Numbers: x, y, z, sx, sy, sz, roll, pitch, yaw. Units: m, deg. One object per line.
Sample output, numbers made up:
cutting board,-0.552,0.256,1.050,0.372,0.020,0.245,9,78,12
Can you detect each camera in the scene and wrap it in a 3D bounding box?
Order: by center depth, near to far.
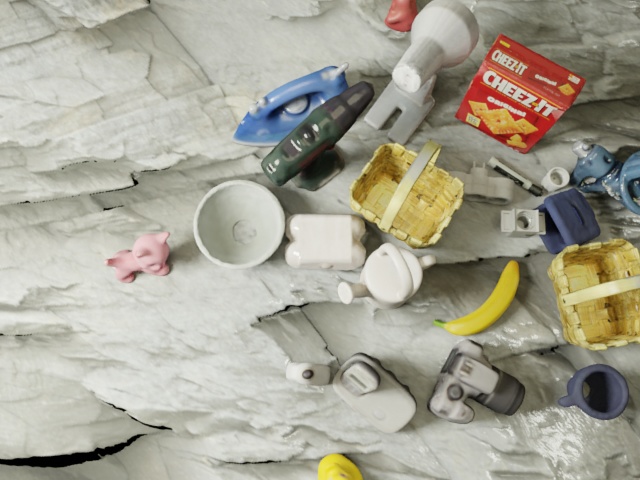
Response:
camera,0.276,0.261,0.990,0.136,0.101,0.143,28,79,6

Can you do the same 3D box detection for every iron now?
iron,-0.054,-0.258,1.082,0.258,0.141,0.118,-23,78,-5

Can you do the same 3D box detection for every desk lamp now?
desk lamp,0.186,-0.308,1.058,0.118,0.213,0.203,34,80,7

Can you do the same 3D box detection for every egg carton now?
egg carton,0.010,0.004,1.061,0.150,0.069,0.107,-1,77,-1

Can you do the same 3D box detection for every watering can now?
watering can,0.118,0.065,0.984,0.173,0.194,0.101,-43,81,-9

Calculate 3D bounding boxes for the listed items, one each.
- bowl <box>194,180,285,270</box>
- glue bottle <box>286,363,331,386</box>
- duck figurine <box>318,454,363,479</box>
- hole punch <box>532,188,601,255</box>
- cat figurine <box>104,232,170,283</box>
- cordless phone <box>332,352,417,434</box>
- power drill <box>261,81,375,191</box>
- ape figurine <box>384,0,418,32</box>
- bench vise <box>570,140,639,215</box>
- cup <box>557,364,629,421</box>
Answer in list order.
bowl,-0.145,-0.022,1.063,0.167,0.075,0.167,0,77,0
glue bottle,-0.021,0.224,0.959,0.078,0.173,0.037,5,77,1
duck figurine,0.037,0.417,0.961,0.077,0.086,0.104,-25,79,-6
hole punch,0.462,-0.041,1.063,0.101,0.091,0.108,-24,79,-5
cat figurine,-0.322,0.029,1.029,0.128,0.118,0.067,-14,78,-3
cordless phone,0.095,0.254,0.947,0.147,0.185,0.094,37,80,8
power drill,-0.001,-0.171,1.029,0.230,0.208,0.075,-40,80,-8
ape figurine,0.166,-0.469,1.155,0.078,0.092,0.076,-37,80,-8
bench vise,0.554,-0.114,1.014,0.207,0.220,0.121,14,78,3
cup,0.457,0.266,0.993,0.118,0.095,0.091,-16,78,-4
